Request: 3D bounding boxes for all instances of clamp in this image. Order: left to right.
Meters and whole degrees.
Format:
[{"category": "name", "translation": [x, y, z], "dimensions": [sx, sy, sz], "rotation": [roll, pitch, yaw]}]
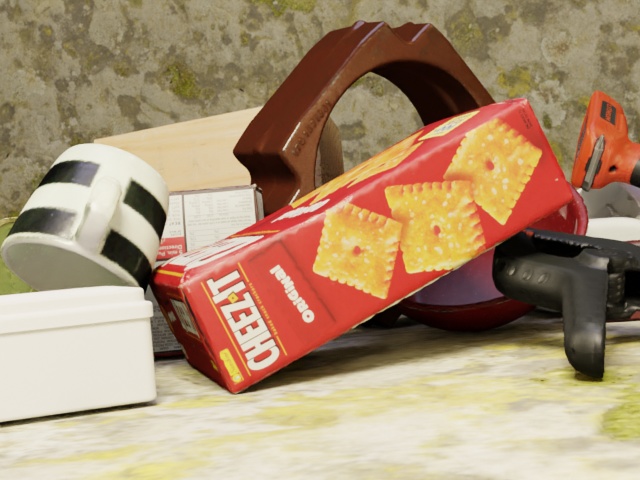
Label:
[{"category": "clamp", "translation": [0.166, 0.025, 0.575], "dimensions": [0.164, 0.036, 0.210], "rotation": [-2, 13, -15]}]

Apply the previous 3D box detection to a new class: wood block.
[{"category": "wood block", "translation": [-0.087, -0.054, 0.952], "dimensions": [0.206, 0.090, 0.090], "rotation": [-9, -17, 14]}]

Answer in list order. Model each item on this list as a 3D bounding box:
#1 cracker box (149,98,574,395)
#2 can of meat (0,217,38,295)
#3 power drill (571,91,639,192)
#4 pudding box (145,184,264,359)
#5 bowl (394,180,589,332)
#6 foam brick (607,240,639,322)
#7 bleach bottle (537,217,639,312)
[{"category": "cracker box", "translation": [0.013, 0.000, 0.621], "dimensions": [0.213, 0.072, 0.164], "rotation": [-28, 6, -14]}, {"category": "can of meat", "translation": [-0.169, 0.036, 0.706], "dimensions": [0.057, 0.102, 0.083], "rotation": [-7, -2, 20]}, {"category": "power drill", "translation": [0.307, -0.068, 0.873], "dimensions": [0.188, 0.057, 0.184], "rotation": [15, 30, 11]}, {"category": "pudding box", "translation": [-0.081, 0.021, 0.729], "dimensions": [0.090, 0.113, 0.039], "rotation": [-5, -3, 1]}, {"category": "bowl", "translation": [0.104, 0.012, 0.734], "dimensions": [0.162, 0.055, 0.162], "rotation": [-12, 36, 8]}, {"category": "foam brick", "translation": [0.224, 0.025, 0.721], "dimensions": [0.078, 0.051, 0.053], "rotation": [-6, 0, 17]}, {"category": "bleach bottle", "translation": [0.196, 0.023, 0.889], "dimensions": [0.102, 0.068, 0.251], "rotation": [-4, -2, 2]}]
